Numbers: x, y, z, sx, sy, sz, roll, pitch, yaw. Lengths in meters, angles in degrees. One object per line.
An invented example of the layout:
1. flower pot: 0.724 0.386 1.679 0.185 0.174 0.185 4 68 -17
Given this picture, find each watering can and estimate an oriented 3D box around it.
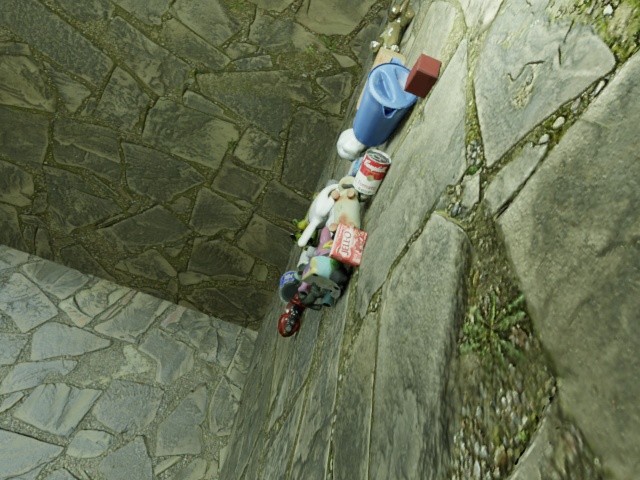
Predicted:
1. watering can: 0.006 -0.094 1.865 0.353 0.104 0.221 -53 1 -21

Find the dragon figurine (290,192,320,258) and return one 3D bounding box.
1. dragon figurine: -0.026 -0.053 2.304 0.248 0.123 0.400 -52 -21 -38

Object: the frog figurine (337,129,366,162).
1. frog figurine: 0.122 -0.350 1.773 0.140 0.123 0.156 -51 -16 -28
